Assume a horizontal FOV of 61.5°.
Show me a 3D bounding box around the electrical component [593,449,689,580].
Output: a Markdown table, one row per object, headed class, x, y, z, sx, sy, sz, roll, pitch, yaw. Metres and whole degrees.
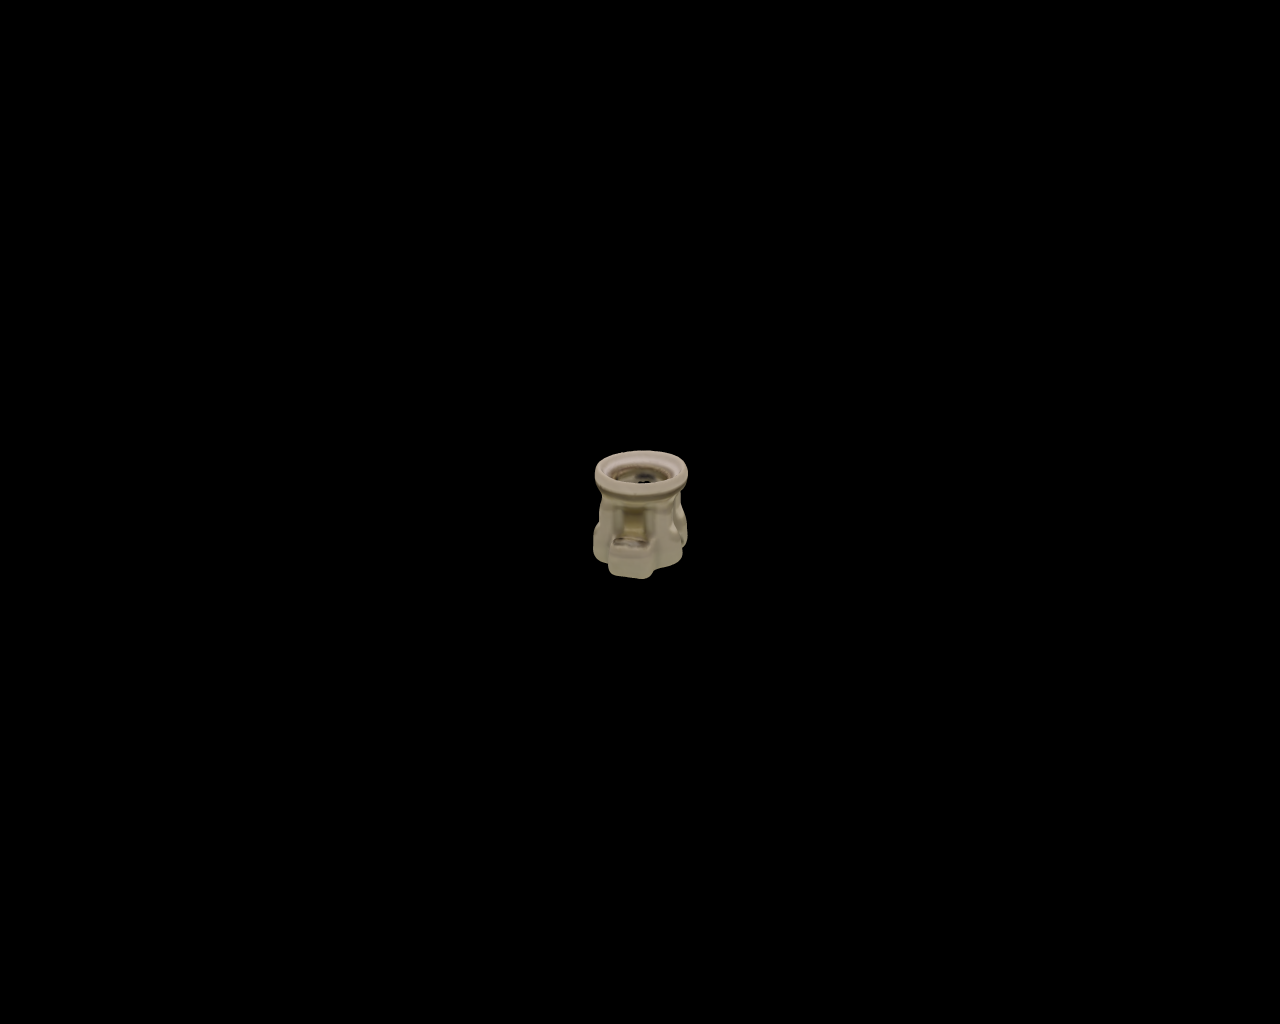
| class | x | y | z | sx | sy | sz | roll | pitch | yaw |
| --- | --- | --- | --- | --- | --- | --- | --- | --- | --- |
| electrical component | 0.001 | -0.003 | 0.650 | 0.058 | 0.056 | 0.078 | 5 | 25 | 10 |
